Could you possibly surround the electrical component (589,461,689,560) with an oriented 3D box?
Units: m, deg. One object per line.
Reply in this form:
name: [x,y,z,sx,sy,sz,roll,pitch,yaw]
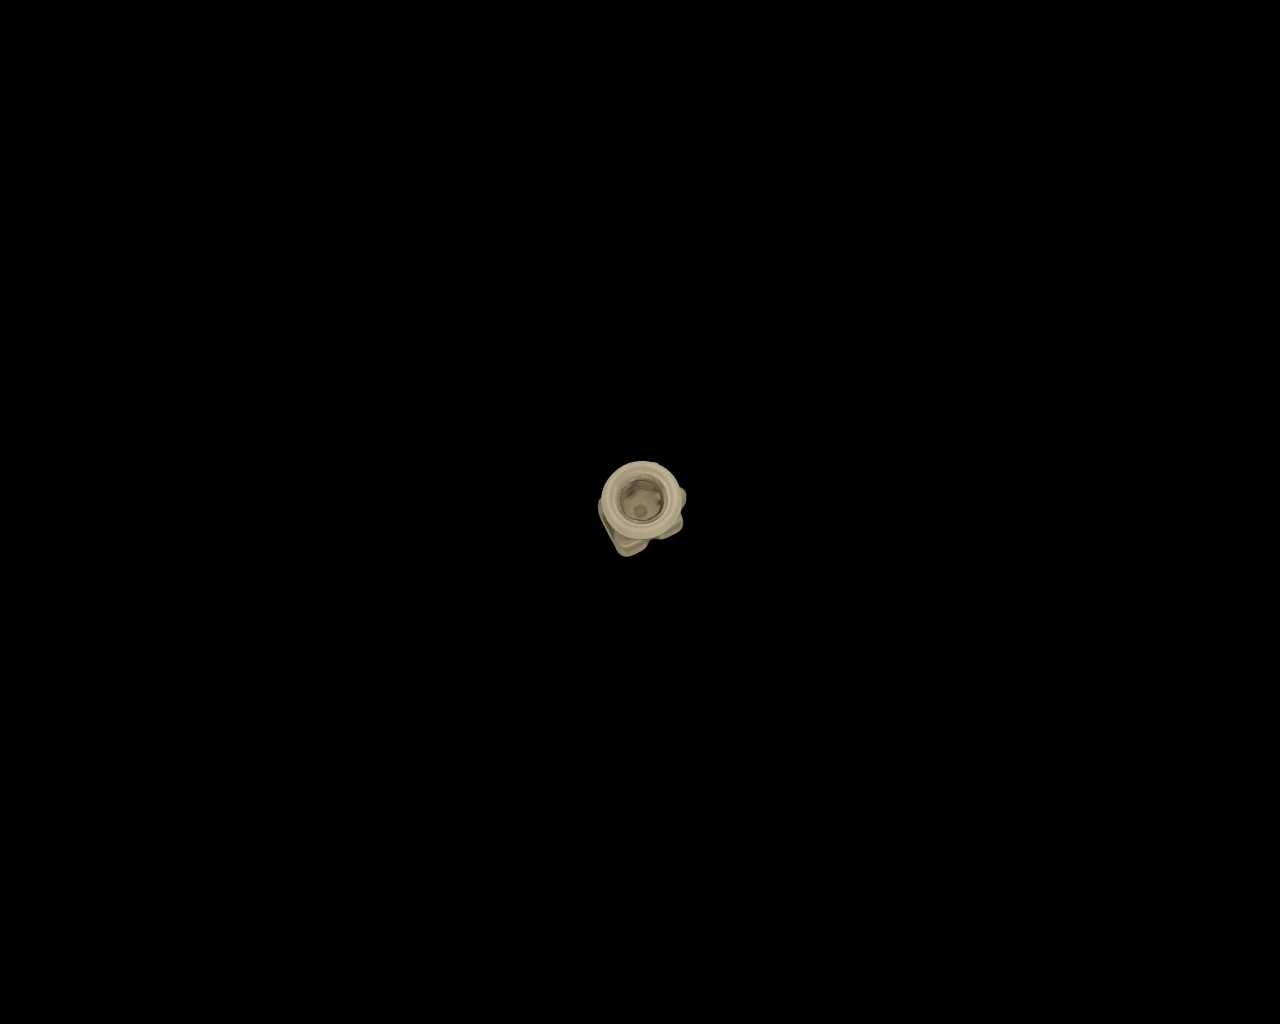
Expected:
electrical component: [0.001,-0.003,0.650,0.066,0.048,0.055,-27,-14,-7]
